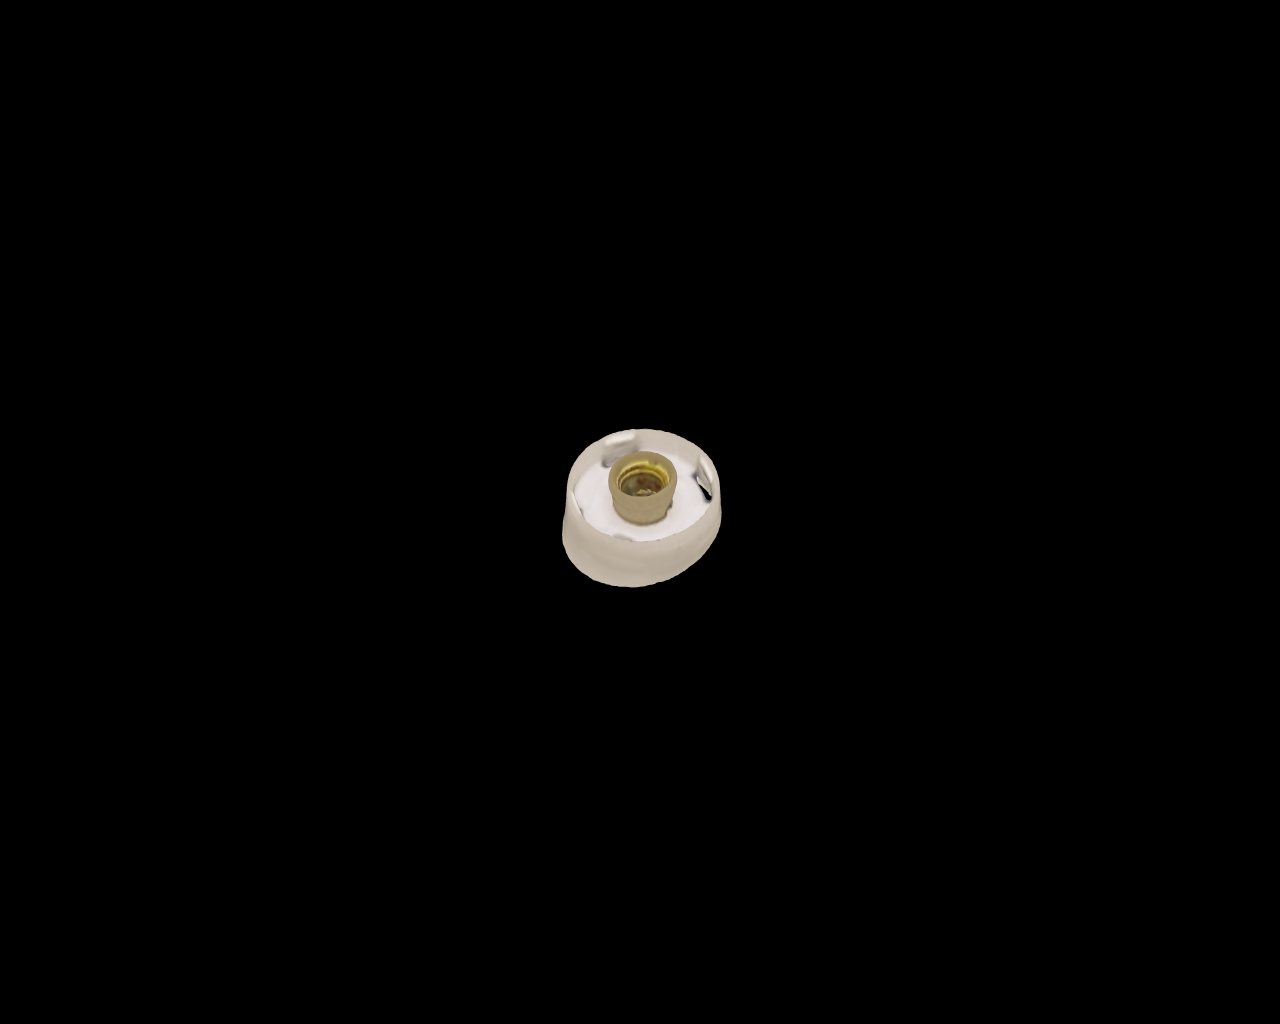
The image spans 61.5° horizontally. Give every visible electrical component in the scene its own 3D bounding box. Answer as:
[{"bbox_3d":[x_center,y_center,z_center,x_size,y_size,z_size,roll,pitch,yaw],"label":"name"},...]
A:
[{"bbox_3d":[0.001,-0.003,0.650,0.099,0.099,0.064,0,-40,0],"label":"electrical component"}]
